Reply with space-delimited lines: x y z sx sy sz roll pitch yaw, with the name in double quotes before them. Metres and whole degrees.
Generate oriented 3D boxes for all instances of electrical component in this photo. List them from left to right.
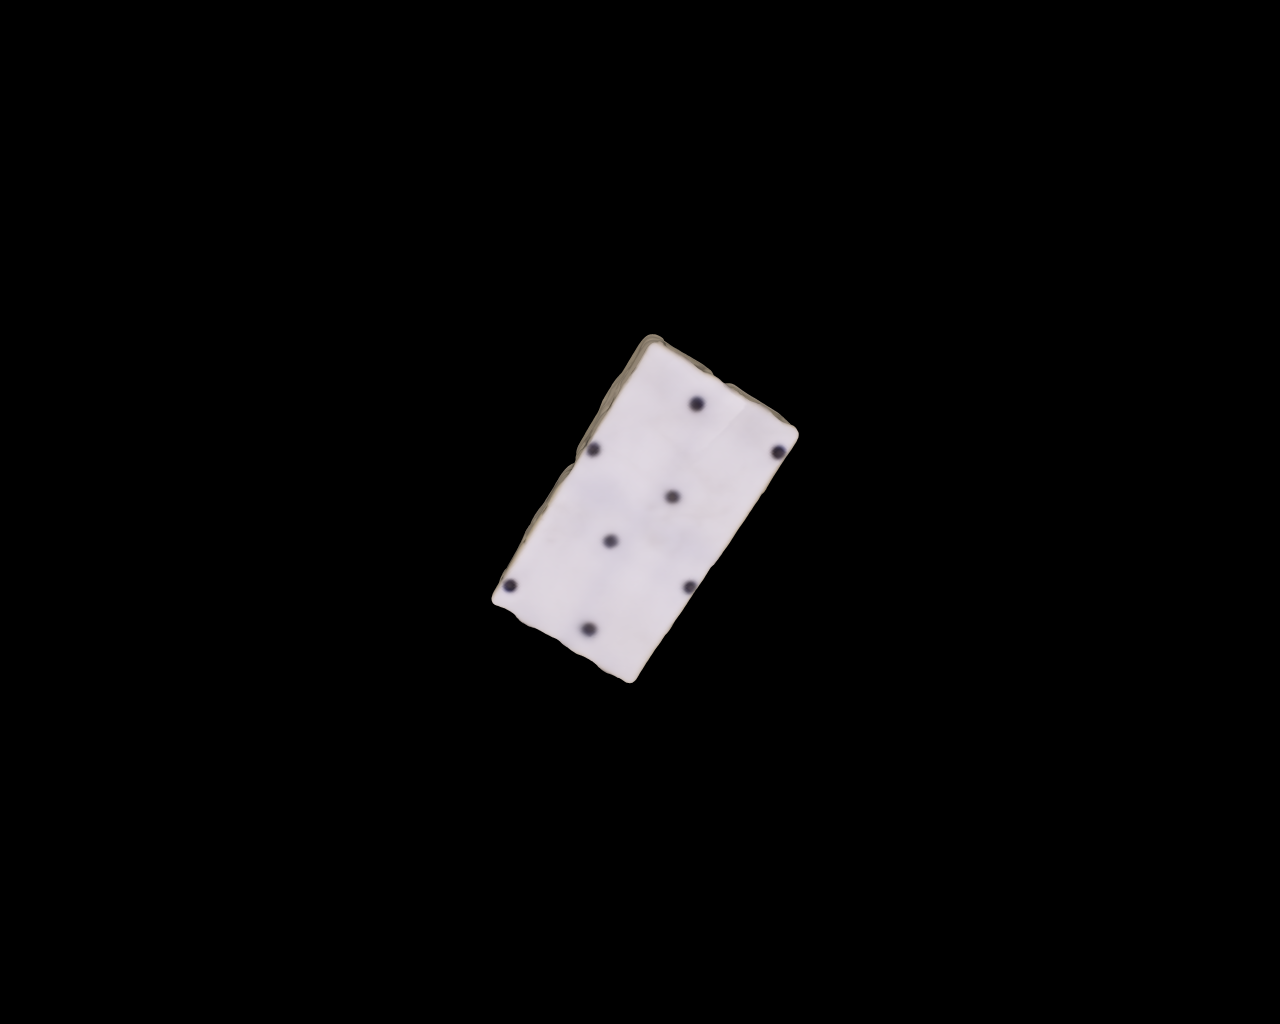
"electrical component" 0.001 -0.003 0.650 0.105 0.186 0.060 31 11 -7
